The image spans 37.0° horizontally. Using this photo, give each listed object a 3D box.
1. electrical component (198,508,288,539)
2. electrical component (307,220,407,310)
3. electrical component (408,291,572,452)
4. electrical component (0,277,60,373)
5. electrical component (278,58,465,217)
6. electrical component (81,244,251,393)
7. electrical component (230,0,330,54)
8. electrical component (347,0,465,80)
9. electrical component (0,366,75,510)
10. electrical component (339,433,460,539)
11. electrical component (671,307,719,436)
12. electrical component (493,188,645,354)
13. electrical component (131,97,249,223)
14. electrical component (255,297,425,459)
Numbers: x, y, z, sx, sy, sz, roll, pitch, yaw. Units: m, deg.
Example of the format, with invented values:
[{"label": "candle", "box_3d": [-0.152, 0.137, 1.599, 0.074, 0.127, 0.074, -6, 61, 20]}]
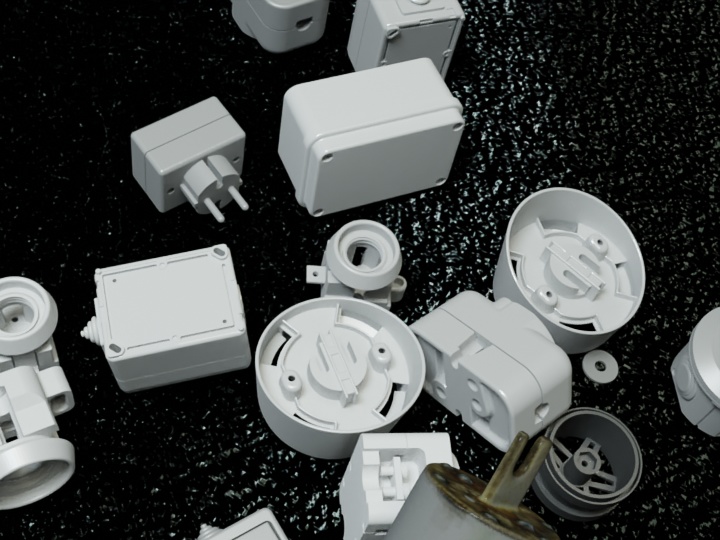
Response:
[{"label": "electrical component", "box_3d": [-0.060, 0.173, 0.570, 0.062, 0.061, 0.096, -25, 66, -23]}, {"label": "electrical component", "box_3d": [0.000, 0.000, 0.689, 0.066, 0.055, 0.048, 4, 59, -8]}, {"label": "electrical component", "box_3d": [0.081, 0.058, 0.655, 0.059, 0.053, 0.095, -31, 45, -25]}, {"label": "electrical component", "box_3d": [-0.201, 0.035, 0.631, 0.048, 0.055, 0.066, -14, 63, -18]}, {"label": "electrical component", "box_3d": [0.007, -0.089, 0.731, 0.113, 0.078, 0.057, -15, 60, -19]}, {"label": "electrical component", "box_3d": [-0.118, 0.033, 0.649, 0.096, 0.061, 0.061, -12, 61, -7]}, {"label": "electrical component", "box_3d": [-0.066, -0.211, 0.802, 0.054, 0.059, 0.095, -24, 66, -22]}, {"label": "electrical component", "box_3d": [0.031, -0.178, 0.778, 0.062, 0.096, 0.061, -13, 62, -17]}, {"label": "electrical component", "box_3d": [-0.193, 0.095, 0.597, 0.078, 0.058, 0.057, -20, 62, -21]}, {"label": "electrical component", "box_3d": [0.024, 0.128, 0.596, 0.056, 0.089, 0.050, 1, 59, -10]}, {"label": "electrical component", "box_3d": [0.246, 0.067, 0.696, 0.080, 0.051, 0.080, 5, 59, -8]}, {"label": "electrical component", "box_3d": [0.136, 0.003, 0.707, 0.099, 0.064, 0.099, 5, 59, -7]}, {"label": "electrical component", "box_3d": [-0.104, -0.063, 0.713, 0.066, 0.047, 0.076, -29, 68, -24]}, {"label": "electrical component", "box_3d": [-0.014, 0.063, 0.643, 0.099, 0.064, 0.099, 5, 59, -8]}]
